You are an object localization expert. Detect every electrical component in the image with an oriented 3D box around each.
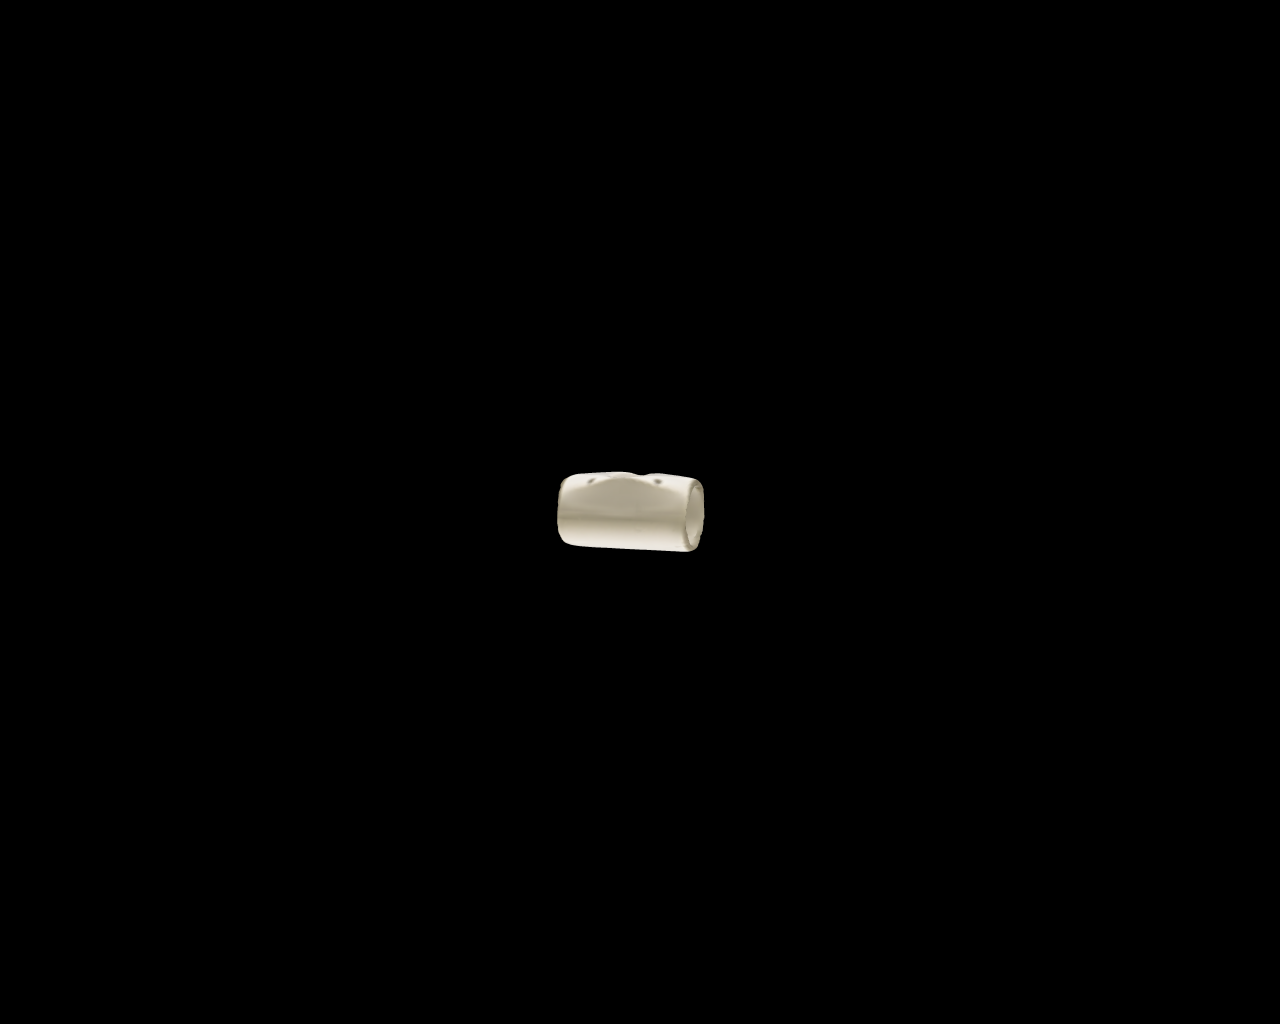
[{"bbox_3d":[0.001,-0.003,0.650,0.077,0.043,0.079,2,8,18],"label":"electrical component"}]
